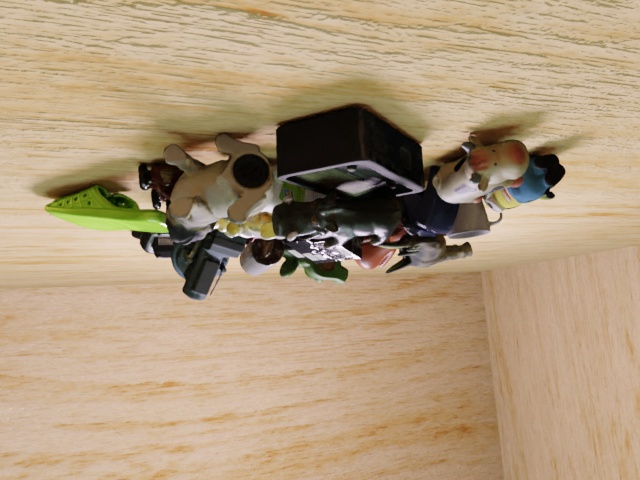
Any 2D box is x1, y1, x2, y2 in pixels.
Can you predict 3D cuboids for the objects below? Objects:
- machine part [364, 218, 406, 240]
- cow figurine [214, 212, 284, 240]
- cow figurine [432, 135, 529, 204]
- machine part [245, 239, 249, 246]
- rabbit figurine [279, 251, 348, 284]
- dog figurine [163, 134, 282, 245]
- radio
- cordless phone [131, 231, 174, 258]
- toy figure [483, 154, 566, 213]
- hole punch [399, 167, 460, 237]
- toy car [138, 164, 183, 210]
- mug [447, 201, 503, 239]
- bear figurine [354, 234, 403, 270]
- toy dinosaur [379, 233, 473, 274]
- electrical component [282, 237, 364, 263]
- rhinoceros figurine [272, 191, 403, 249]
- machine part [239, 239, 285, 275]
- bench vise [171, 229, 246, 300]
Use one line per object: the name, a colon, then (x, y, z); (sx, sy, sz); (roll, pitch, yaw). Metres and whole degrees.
machine part: (0.083, -0.052, 1.100); (0.201, 0.087, 0.201); (4, 167, -39)
cow figurine: (-0.125, -0.036, 0.943); (0.168, 0.068, 0.098); (5, 177, 23)
cow figurine: (0.245, -0.107, 0.832); (0.127, 0.085, 0.195); (-7, 174, -21)
machine part: (-0.123, -0.025, 1.284); (0.179, 0.056, 0.179); (-5, 171, -1)
rabbit figurine: (-0.027, 0.050, 1.323); (0.159, 0.121, 0.170); (-8, -174, -25)
dog figurine: (-0.142, -0.058, 0.775); (0.172, 0.121, 0.190); (3, 165, -9)
radio: (0.052, -0.108, 0.746); (0.131, 0.073, 0.229); (-7, 172, 30)
cordless phone: (-0.371, -0.005, 1.300); (0.146, 0.088, 0.184); (1, -178, -35)
toy figure: (0.357, -0.097, 0.942); (0.089, 0.082, 0.180); (0, 168, -16)
hole punch: (0.205, -0.069, 0.974); (0.092, 0.116, 0.142); (-19, 165, 33)
toy car: (-0.241, -0.080, 0.884); (0.089, 0.053, 0.202); (-5, 171, -12)
mug: (0.296, -0.063, 1.051); (0.110, 0.107, 0.080); (-13, 169, 27)
bear figurine: (0.172, -0.011, 1.413); (0.196, 0.132, 0.120); (-38, 121, 18)
toy dinosaur: (0.231, 0.016, 1.194); (0.199, 0.105, 0.471); (-19, 170, 4)
electrical component: (-0.002, -0.003, 0.994); (0.134, 0.058, 0.114); (-6, 153, 31)
rhinoceros figurine: (0.025, -0.028, 0.783); (0.190, 0.073, 0.112); (-3, 173, -9)
machine part: (-0.134, 0.032, 1.220); (0.079, 0.079, 0.243); (-1, 169, -16)
bench vise: (-0.236, -0.004, 1.104); (0.129, 0.223, 0.241); (6, -162, -27)
